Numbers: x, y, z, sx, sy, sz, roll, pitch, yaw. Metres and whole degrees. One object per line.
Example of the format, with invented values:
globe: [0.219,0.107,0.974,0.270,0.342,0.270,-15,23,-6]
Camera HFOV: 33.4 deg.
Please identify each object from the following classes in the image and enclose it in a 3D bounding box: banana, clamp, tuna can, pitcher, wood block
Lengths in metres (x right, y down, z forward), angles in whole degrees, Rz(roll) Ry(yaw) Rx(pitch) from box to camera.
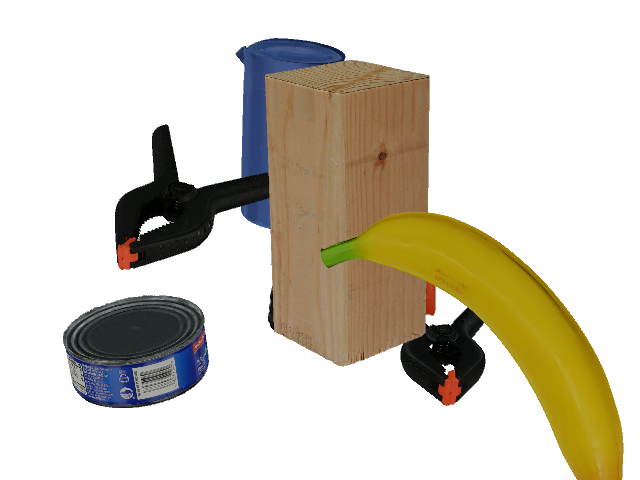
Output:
banana: [0.094,0.045,0.556,0.198,0.070,0.037,42,24,11]
clamp: [0.124,0.097,1.027,0.120,0.039,0.171,-7,31,-7]
clamp: [-0.143,-0.043,1.042,0.165,0.036,0.209,24,42,22]
tuna can: [-0.112,0.067,0.653,0.086,0.034,0.086,-5,23,2]
pitcher: [-0.035,-0.139,1.422,0.144,0.243,0.149,-4,25,-22]
wood block: [0.021,-0.023,0.809,0.090,0.206,0.090,-16,25,-37]

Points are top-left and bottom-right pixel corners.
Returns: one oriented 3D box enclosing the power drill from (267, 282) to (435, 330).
power drill: [0.038,0.051,1.222,0.188,0.057,0.184,0,28,8]
